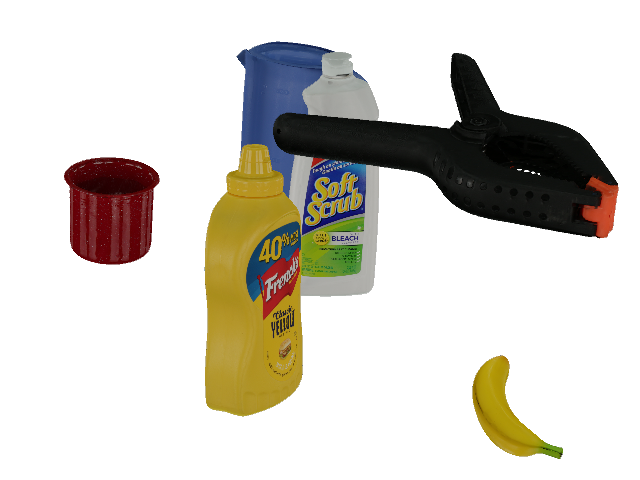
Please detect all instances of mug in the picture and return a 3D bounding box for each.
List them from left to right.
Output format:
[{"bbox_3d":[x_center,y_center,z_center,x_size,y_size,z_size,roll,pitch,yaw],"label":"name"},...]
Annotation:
[{"bbox_3d":[-0.210,-0.034,1.084,0.093,0.081,0.117,6,27,-2],"label":"mug"}]

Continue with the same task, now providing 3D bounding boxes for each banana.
[{"bbox_3d":[0.205,0.187,1.199,0.069,0.037,0.198,11,24,-15],"label":"banana"}]

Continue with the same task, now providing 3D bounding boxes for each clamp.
[{"bbox_3d":[0.082,-0.053,0.634,0.164,0.036,0.210,-20,36,-24],"label":"clamp"}]

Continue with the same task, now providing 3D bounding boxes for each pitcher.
[{"bbox_3d":[-0.034,-0.127,1.385,0.144,0.243,0.149,-2,25,-23],"label":"pitcher"}]

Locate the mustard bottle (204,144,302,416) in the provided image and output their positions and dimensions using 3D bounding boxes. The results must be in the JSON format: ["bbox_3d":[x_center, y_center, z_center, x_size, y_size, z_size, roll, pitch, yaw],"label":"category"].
[{"bbox_3d":[-0.048,0.025,0.785,0.058,0.192,0.096,9,18,28],"label":"mustard bottle"}]

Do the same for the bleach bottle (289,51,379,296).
[{"bbox_3d":[0.009,-0.067,1.095,0.102,0.251,0.068,0,25,1],"label":"bleach bottle"}]
